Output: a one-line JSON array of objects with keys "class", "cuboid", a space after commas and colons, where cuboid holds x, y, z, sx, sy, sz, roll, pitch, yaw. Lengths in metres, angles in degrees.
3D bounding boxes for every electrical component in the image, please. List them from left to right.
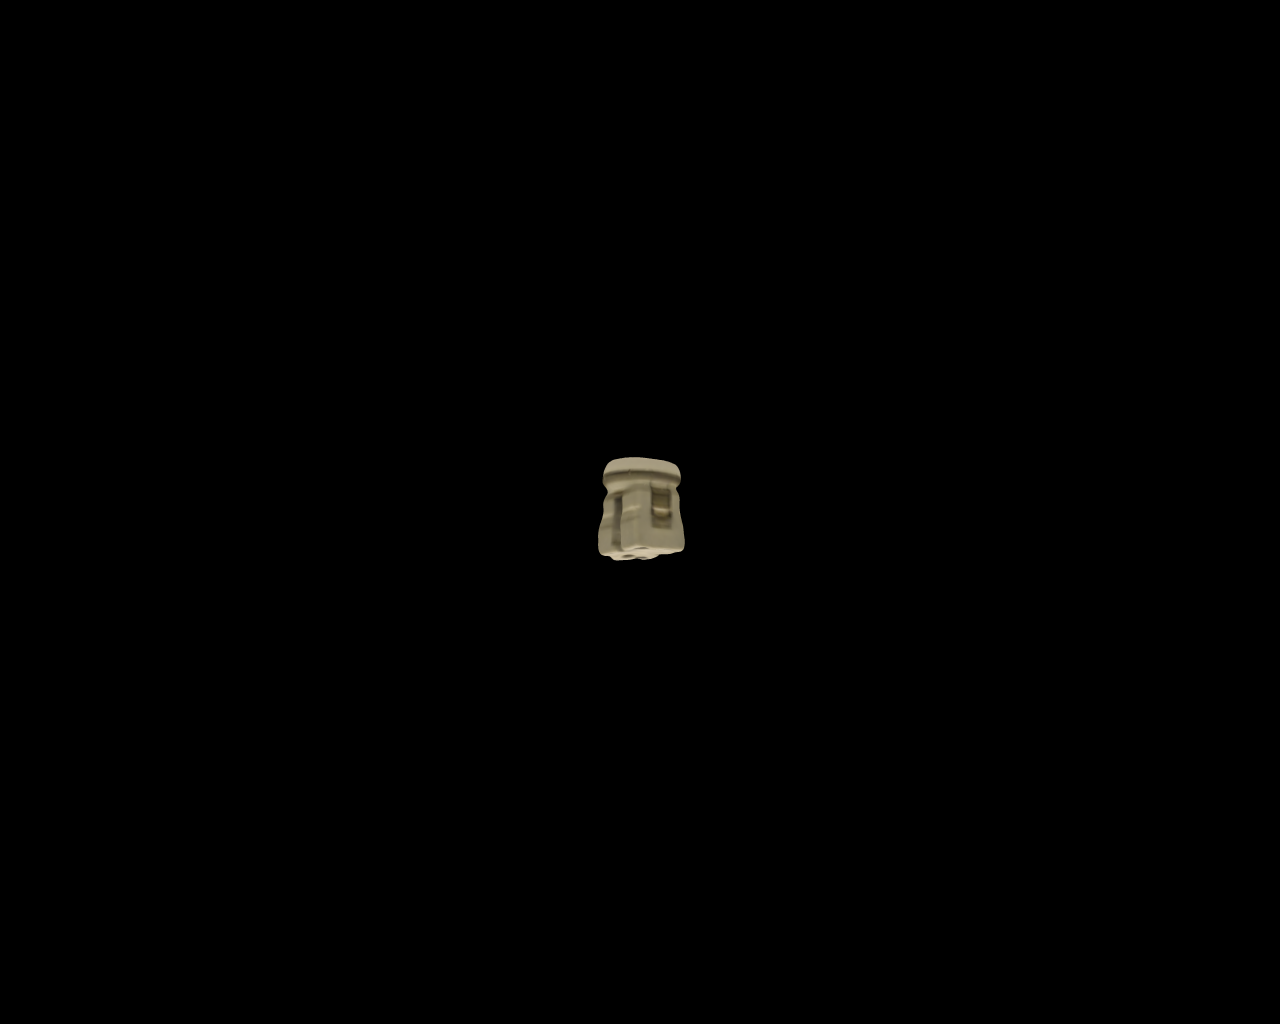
[{"class": "electrical component", "cuboid": [0.001, -0.003, 0.650, 0.048, 0.055, 0.066, 8, -14, -35]}]
